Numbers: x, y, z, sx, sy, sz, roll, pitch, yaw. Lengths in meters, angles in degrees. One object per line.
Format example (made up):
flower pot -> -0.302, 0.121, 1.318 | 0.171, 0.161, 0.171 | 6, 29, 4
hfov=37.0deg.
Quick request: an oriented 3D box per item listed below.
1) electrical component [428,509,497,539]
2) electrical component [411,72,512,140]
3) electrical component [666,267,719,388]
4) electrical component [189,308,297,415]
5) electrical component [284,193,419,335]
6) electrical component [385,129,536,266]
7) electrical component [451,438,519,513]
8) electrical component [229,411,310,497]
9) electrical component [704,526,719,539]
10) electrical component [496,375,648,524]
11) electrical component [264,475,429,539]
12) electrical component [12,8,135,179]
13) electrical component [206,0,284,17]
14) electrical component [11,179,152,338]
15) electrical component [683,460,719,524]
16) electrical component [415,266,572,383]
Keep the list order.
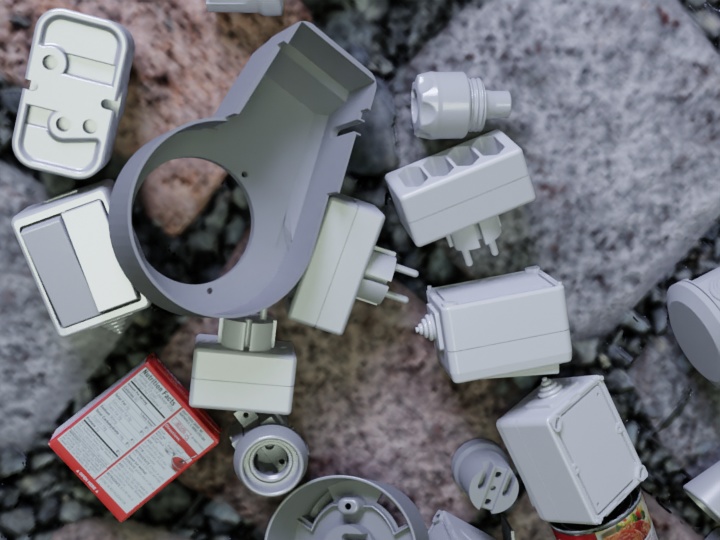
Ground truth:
electrical component -> 0.062, 0.229, 0.746 | 0.061, 0.061, 0.096 | 31, 96, -11
electrical component -> 0.065, -0.106, 0.692 | 0.062, 0.043, 0.043 | -2, 101, -8
electrical component -> 0.247, 0.037, 0.723 | 0.051, 0.080, 0.080 | -26, 103, -7
electrical component -> -0.075, 0.049, 0.703 | 0.066, 0.047, 0.076 | 6, 98, -8
electrical component -> 0.000, 0.000, 0.703 | 0.076, 0.047, 0.083 | 19, 98, -10
electrical component -> 0.070, -0.038, 0.705 | 0.083, 0.047, 0.075 | -22, 116, -2
electrical component -> 0.087, 0.142, 0.741 | 0.040, 0.046, 0.040 | -1, 101, -7
electrical component -> -0.060, 0.120, 0.714 | 0.048, 0.055, 0.066 | -35, 102, 1
electrical component -> 0.262, 0.241, 0.774 | 0.054, 0.059, 0.095 | 38, 94, -12
electrical component -> 0.138, 0.115, 0.728 | 0.062, 0.061, 0.096 | -32, 101, -35
electrical component -> -0.005, 0.186, 0.714 | 0.099, 0.064, 0.099 | -4, 80, 24
electrical component -> -0.173, -0.107, 0.655 | 0.054, 0.059, 0.095 | 13, 99, -9
electrical component -> -0.071, -0.177, 0.665 | 0.046, 0.040, 0.040 | -1, 101, -1
electrical component -> -0.170, -0.001, 0.675 | 0.062, 0.061, 0.096 | -20, 102, -3
electrical component -> 0.270, 0.147, 0.767 | 0.065, 0.044, 0.044 | -46, 102, -2
electrical component -> 0.085, 0.040, 0.713 | 0.096, 0.061, 0.061 | -10, 102, -5
